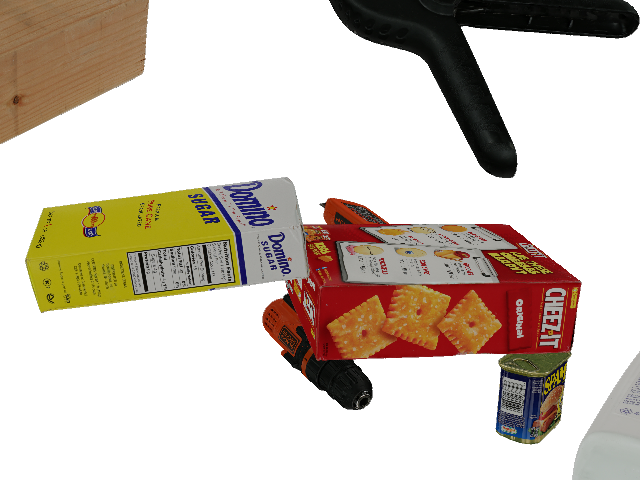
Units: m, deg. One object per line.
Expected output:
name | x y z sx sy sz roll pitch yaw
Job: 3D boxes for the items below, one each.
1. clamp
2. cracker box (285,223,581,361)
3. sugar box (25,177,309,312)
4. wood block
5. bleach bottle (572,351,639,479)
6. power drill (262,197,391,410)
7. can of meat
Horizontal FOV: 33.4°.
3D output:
clamp | 0.073 -0.133 0.653 0.210 0.164 0.036 29 -33 11
cracker box | 0.086 0.040 0.905 0.213 0.072 0.164 0 18 -12
sugar box | -0.100 0.000 0.712 0.176 0.048 0.093 -10 25 -3
wood block | -0.251 -0.162 0.912 0.090 0.091 0.205 30 42 21
bleach bottle | 0.242 0.095 0.658 0.103 0.068 0.250 18 29 27
power drill | 0.022 0.063 1.132 0.057 0.188 0.185 12 19 -42
can of meat | 0.233 0.167 1.174 0.058 0.084 0.101 11 16 30
